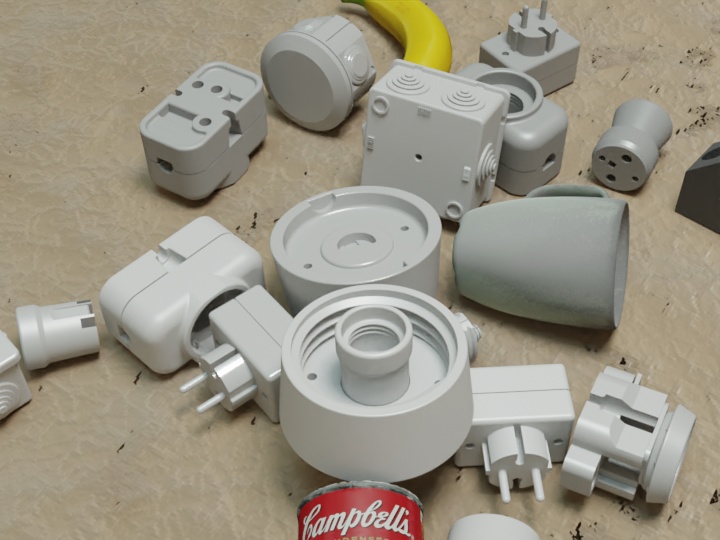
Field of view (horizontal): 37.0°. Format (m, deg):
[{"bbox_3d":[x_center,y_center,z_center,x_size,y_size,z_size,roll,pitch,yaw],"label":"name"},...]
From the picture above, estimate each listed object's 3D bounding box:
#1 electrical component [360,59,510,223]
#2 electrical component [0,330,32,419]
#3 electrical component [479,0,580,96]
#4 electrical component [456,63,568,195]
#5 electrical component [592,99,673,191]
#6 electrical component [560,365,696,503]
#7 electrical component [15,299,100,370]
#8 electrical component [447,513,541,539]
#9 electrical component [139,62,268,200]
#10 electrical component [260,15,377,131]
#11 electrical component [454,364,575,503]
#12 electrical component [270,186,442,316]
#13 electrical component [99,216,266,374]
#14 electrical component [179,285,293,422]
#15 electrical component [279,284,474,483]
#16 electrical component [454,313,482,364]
[{"bbox_3d":[0.049,-0.088,0.747,0.100,0.099,0.048,19,39,18],"label":"electrical component"},{"bbox_3d":[-0.260,0.063,0.652,0.100,0.048,0.100,-34,56,-26],"label":"electrical component"},{"bbox_3d":[0.133,-0.177,0.838,0.066,0.076,0.047,-28,53,-22],"label":"electrical component"},{"bbox_3d":[0.103,-0.107,0.788,0.054,0.059,0.095,-36,57,-27],"label":"electrical component"},{"bbox_3d":[0.197,-0.090,0.781,0.045,0.045,0.055,21,53,19],"label":"electrical component"},{"bbox_3d":[0.154,0.097,0.607,0.057,0.058,0.078,19,51,20],"label":"electrical component"},{"bbox_3d":[-0.190,0.039,0.679,0.046,0.040,0.040,-11,49,-16],"label":"electrical component"},{"bbox_3d":[0.067,0.159,0.556,0.055,0.055,0.047,8,45,8],"label":"electrical component"},{"bbox_3d":[-0.112,-0.099,0.786,0.054,0.059,0.095,24,53,21],"label":"electrical component"},{"bbox_3d":[-0.031,-0.151,0.818,0.080,0.080,0.051,25,48,22],"label":"electrical component"},{"bbox_3d":[0.088,0.098,0.613,0.066,0.047,0.076,-3,48,-1],"label":"electrical component"},{"bbox_3d":[0.000,0.000,0.690,0.108,0.060,0.108,-5,36,3],"label":"electrical component"},{"bbox_3d":[-0.108,0.018,0.685,0.059,0.053,0.095,35,58,28],"label":"electrical component"},{"bbox_3d":[-0.072,0.060,0.651,0.077,0.047,0.066,-31,55,-24],"label":"electrical component"},{"bbox_3d":[0.008,0.053,0.578,0.108,0.060,0.108,-1,41,1],"label":"electrical component"},{"bbox_3d":[0.039,0.054,0.656,0.081,0.043,0.043,-25,52,-20],"label":"electrical component"}]
